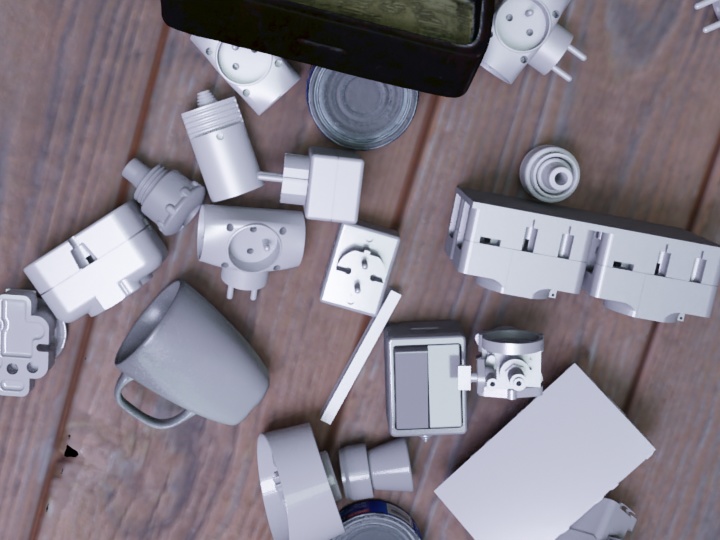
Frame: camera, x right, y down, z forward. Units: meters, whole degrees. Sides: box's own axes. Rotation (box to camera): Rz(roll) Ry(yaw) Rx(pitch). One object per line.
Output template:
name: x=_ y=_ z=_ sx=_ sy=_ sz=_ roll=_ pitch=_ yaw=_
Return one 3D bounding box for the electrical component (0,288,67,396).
electrical component: x=-0.261 y=0.052 z=0.835 sx=0.058 sy=0.057 sz=0.078 roll=4 pitch=100 yaw=-2

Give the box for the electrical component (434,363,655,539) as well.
electrical component: x=0.147 y=0.157 z=0.852 sx=0.150 sy=0.062 sz=0.089 roll=-43 pitch=74 yaw=6

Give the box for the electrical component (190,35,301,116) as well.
electrical component: x=-0.072 y=-0.171 z=0.806 sx=0.079 sy=0.044 sz=0.077 roll=-41 pitch=98 yaw=5

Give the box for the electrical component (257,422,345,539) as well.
electrical component: x=-0.050 y=0.171 z=0.844 sx=0.064 sy=0.099 sz=0.099 roll=-18 pitch=100 yaw=-5

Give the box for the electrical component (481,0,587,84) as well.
electrical component: x=0.134 y=-0.174 z=0.811 sx=0.079 sy=0.044 sz=0.077 roll=34 pitch=97 yaw=-7

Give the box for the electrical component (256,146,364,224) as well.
electrical component: x=-0.040 y=-0.067 z=0.804 sx=0.076 sy=0.083 sz=0.047 roll=6 pitch=100 yaw=-5

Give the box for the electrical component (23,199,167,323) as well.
electrical component: x=-0.200 y=-0.004 z=0.828 sx=0.095 sy=0.053 sz=0.059 roll=-32 pitch=99 yaw=4

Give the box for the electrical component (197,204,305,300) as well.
electrical component: x=-0.087 y=-0.011 z=0.832 sx=0.077 sy=0.044 sz=0.079 roll=3 pitch=119 yaw=-15

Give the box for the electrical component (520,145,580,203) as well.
electrical component: x=0.147 y=-0.072 z=0.821 sx=0.043 sy=0.062 sz=0.043 roll=0 pitch=100 yaw=-2

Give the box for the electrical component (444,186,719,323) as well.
electrical component: x=0.163 y=-0.011 z=0.810 sx=0.186 sy=0.105 sz=0.060 roll=10 pitch=100 yaw=-3

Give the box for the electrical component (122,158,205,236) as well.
electrical component: x=-0.154 y=-0.060 z=0.825 sx=0.062 sy=0.048 sz=0.048 roll=39 pitch=97 yaw=2

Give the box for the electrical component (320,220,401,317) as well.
electrical component: x=0.000 y=0.000 z=0.822 sx=0.047 sy=0.076 sz=0.065 roll=16 pitch=99 yaw=-4

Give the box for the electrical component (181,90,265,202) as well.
electrical component: x=-0.106 y=-0.097 z=0.819 sx=0.043 sy=0.043 sz=0.081 roll=-18 pitch=100 yaw=2

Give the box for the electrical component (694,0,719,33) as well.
electrical component: x=0.292 y=-0.205 z=0.811 sx=0.079 sy=0.043 sz=0.077 roll=-23 pitch=100 yaw=3

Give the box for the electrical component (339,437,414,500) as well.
electrical component: x=0.013 y=0.160 z=0.868 sx=0.055 sy=0.045 sz=0.045 roll=-9 pitch=100 yaw=0

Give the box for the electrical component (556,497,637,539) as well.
electrical component: x=0.188 y=0.216 z=0.869 sx=0.042 sy=0.081 sz=0.063 roll=40 pitch=68 yaw=-31

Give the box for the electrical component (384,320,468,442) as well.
electrical component: x=0.052 y=0.092 z=0.848 sx=0.062 sy=0.061 sz=0.096 roll=-2 pitch=100 yaw=-1
